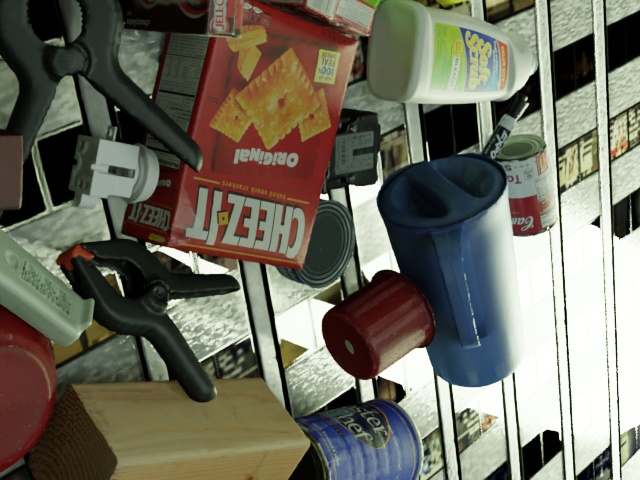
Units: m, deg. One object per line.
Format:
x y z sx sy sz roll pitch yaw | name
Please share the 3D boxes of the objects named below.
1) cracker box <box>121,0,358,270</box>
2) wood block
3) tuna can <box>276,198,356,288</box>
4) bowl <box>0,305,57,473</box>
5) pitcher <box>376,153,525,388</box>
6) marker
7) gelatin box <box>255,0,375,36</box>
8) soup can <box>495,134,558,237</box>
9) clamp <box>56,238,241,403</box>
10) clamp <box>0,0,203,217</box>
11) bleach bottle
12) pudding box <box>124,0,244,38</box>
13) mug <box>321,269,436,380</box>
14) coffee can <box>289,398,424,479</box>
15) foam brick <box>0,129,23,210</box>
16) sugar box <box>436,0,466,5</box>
-0.064 -0.091 0.911 0.163 0.072 0.214 11 93 -47 | cracker box
-0.122 0.178 0.890 0.205 0.090 0.091 6 122 -47 | wood block
-0.007 0.001 1.024 0.085 0.034 0.086 -15 111 -44 | tuna can
-0.252 0.115 0.783 0.161 0.055 0.162 -14 110 -43 | bowl
0.148 0.045 1.125 0.149 0.145 0.243 -39 129 -28 | pitcher
0.197 -0.109 1.192 0.020 0.020 0.121 19 105 -47 | marker
-0.007 -0.206 0.939 0.089 0.073 0.030 13 91 -48 | gelatin box
0.235 -0.063 1.236 0.068 0.069 0.102 -36 124 -35 | soup can
-0.134 0.044 0.881 0.171 0.039 0.120 43 40 -27 | clamp
-0.174 -0.127 0.780 0.164 0.036 0.210 -8 100 -18 | clamp
0.152 -0.195 1.118 0.250 0.068 0.102 -10 110 -47 | bleach bottle
-0.102 -0.201 0.810 0.039 0.114 0.090 -1 100 -41 | pudding box
0.053 0.095 1.084 0.081 0.093 0.117 -31 158 -32 | mug
0.020 0.219 1.060 0.140 0.103 0.103 -4 103 -46 | coffee can
-0.245 -0.052 0.728 0.052 0.078 0.051 -5 105 -45 | foam brick
0.119 -0.329 1.035 0.093 0.048 0.176 23 69 -47 | sugar box
